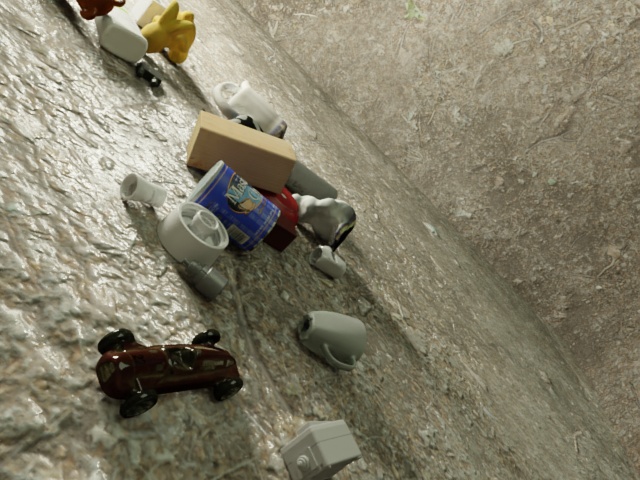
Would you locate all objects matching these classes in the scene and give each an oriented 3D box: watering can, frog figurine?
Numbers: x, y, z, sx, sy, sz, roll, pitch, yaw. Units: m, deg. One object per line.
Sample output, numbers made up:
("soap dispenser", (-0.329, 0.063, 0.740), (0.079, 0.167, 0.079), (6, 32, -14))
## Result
("watering can", (-0.184, -0.360, 1.440), (0.223, 0.103, 0.354), (43, 21, -11))
("frog figurine", (0.004, -0.063, 1.248), (0.160, 0.124, 0.135), (42, -15, 12))
